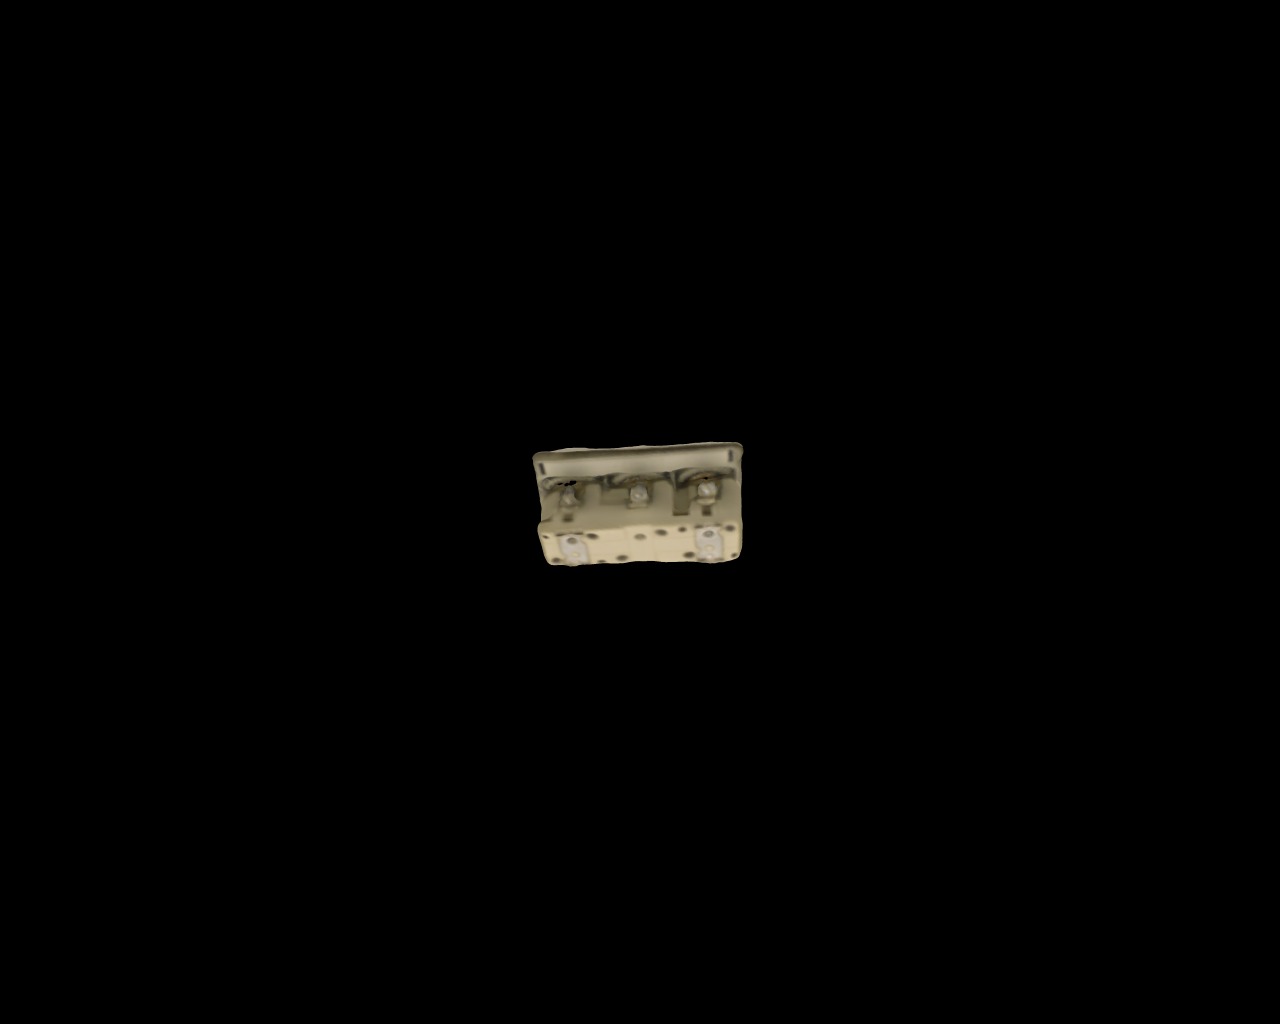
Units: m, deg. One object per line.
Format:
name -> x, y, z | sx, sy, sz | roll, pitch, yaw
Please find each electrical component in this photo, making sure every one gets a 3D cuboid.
electrical component -> 0.001, -0.003, 0.650 | 0.121, 0.063, 0.078 | -2, -35, 2
